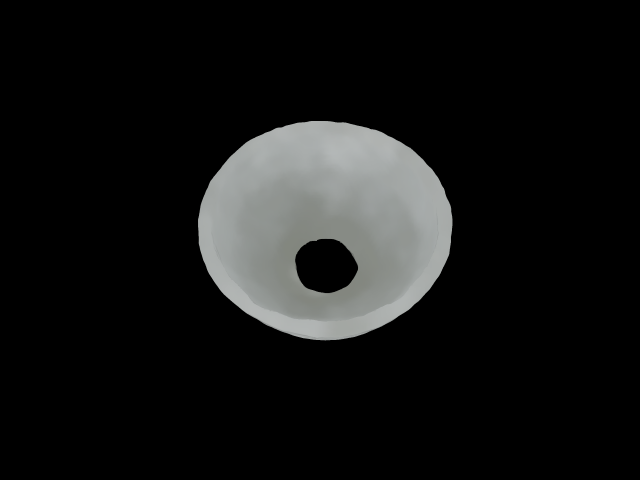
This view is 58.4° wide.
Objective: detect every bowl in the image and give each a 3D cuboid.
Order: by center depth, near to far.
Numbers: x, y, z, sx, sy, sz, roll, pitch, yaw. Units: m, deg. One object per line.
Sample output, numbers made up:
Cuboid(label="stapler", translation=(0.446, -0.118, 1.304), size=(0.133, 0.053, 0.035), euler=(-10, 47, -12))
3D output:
Cuboid(label="bowl", translation=(0.004, 0.001, 0.400), size=(0.167, 0.075, 0.167), euler=(0, 58, 0))
